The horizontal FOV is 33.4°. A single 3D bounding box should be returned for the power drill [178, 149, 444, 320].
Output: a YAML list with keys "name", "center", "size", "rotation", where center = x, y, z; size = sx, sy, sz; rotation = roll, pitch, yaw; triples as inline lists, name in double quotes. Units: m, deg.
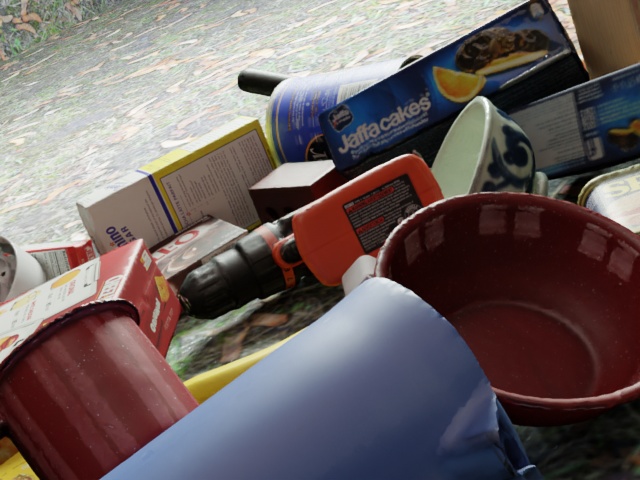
- name: "power drill"
  center: [-0.005, 0.001, 0.748]
  size: [0.184, 0.057, 0.188]
  rotation: [-30, 5, -17]

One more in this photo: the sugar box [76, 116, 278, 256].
- name: "sugar box"
  center: [-0.119, -0.032, 0.949]
  size: [0.176, 0.093, 0.048]
  rotation: [-28, 21, -18]

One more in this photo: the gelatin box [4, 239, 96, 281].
- name: "gelatin box"
  center: [-0.221, 0.039, 0.899]
  size: [0.089, 0.073, 0.030]
  rotation: [-6, 12, 36]

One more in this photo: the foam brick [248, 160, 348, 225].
- name: "foam brick"
  center: [-0.010, -0.034, 0.908]
  size: [0.078, 0.053, 0.051]
  rotation: [-1, 29, 44]

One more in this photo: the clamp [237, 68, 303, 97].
- name: "clamp"
  center: [0.029, -0.144, 1.081]
  size: [0.164, 0.036, 0.210]
  rotation: [6, 6, -41]

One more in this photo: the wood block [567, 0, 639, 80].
- name: "wood block"
  center: [0.245, -0.170, 0.780]
  size: [0.090, 0.206, 0.091]
  rotation: [-26, 21, -10]

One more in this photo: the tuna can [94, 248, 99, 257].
- name: "tuna can"
  center: [-0.224, 0.034, 0.975]
  size: [0.086, 0.034, 0.086]
  rotation: [-19, 21, 7]

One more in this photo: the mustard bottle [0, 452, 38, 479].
- name: "mustard bottle"
  center: [-0.193, 0.180, 0.562]
  size: [0.191, 0.058, 0.096]
  rotation: [-35, 33, -29]

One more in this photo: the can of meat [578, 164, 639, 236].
- name: "can of meat"
  center: [0.212, -0.007, 0.630]
  size: [0.102, 0.057, 0.084]
  rotation: [-17, 24, 11]

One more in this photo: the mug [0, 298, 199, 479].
- name: "mug"
  center: [-0.114, 0.094, 0.517]
  size: [0.117, 0.093, 0.081]
  rotation: [-28, 65, -33]

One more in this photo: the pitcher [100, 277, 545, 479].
- name: "pitcher"
  center: [-0.038, 0.132, 0.452]
  size: [0.242, 0.149, 0.145]
  rotation: [-32, 55, -17]

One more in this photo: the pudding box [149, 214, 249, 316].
- name: "pudding box"
  center: [-0.116, 0.026, 0.883]
  size: [0.113, 0.039, 0.090]
  rotation: [-30, 23, -19]

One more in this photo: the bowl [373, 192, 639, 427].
- name: "bowl"
  center: [0.106, 0.044, 0.558]
  size: [0.162, 0.055, 0.162]
  rotation: [2, 40, -2]

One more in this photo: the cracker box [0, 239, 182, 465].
- name: "cracker box"
  center: [-0.209, 0.099, 0.723]
  size: [0.214, 0.072, 0.164]
  rotation: [-24, 21, 12]

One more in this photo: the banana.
- name: "banana"
  center: [-0.012, 0.072, 0.682]
  size: [0.197, 0.037, 0.070]
  rotation: [-29, 15, -19]

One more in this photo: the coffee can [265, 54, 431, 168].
- name: "coffee can"
  center: [0.036, -0.106, 0.967]
  size: [0.141, 0.103, 0.102]
  rotation: [-4, 27, 37]
